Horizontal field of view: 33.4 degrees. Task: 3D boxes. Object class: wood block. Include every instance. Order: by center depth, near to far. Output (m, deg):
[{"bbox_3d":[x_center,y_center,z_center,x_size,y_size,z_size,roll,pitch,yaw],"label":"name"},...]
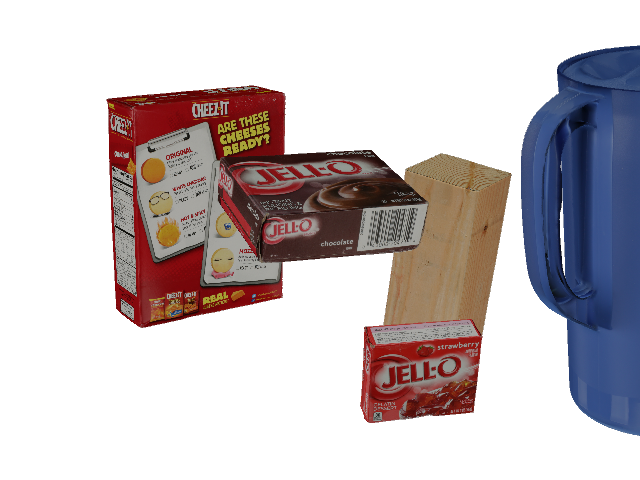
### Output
[{"bbox_3d":[0.139,0.020,1.187,0.090,0.206,0.090,20,26,29],"label":"wood block"}]

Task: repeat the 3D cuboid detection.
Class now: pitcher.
[{"bbox_3d":[0.209,0.002,0.686,0.149,0.243,0.144,3,22,16],"label":"pitcher"}]

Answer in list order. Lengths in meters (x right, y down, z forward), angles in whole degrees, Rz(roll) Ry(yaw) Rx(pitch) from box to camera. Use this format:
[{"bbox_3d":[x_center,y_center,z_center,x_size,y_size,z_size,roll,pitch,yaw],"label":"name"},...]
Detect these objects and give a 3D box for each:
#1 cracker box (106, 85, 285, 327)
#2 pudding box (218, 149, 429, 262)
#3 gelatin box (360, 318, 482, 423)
[{"bbox_3d":[-0.120,-0.037,1.043,0.163,0.214,0.072,-11,20,-33],"label":"cracker box"},{"bbox_3d":[-0.001,-0.025,0.688,0.113,0.039,0.090,-3,28,-23],"label":"pudding box"},{"bbox_3d":[0.077,0.101,0.827,0.089,0.073,0.030,-4,29,-10],"label":"gelatin box"}]
